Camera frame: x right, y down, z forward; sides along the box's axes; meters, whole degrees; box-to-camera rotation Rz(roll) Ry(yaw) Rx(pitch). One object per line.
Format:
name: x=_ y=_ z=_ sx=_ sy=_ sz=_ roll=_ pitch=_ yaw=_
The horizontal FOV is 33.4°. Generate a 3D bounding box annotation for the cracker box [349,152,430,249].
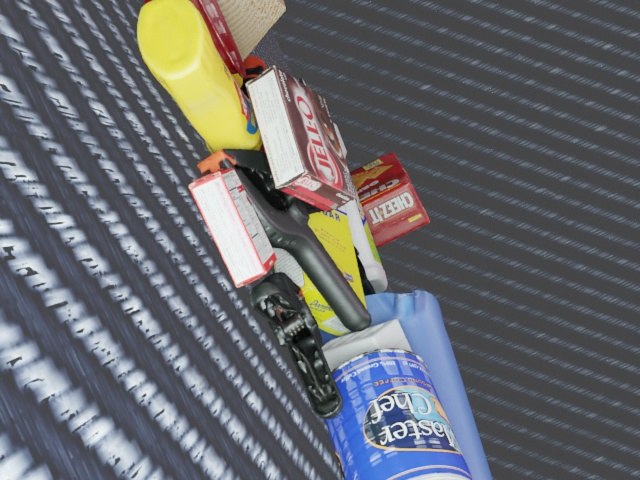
cracker box: x=0.055 y=-0.042 z=1.491 sx=0.072 sy=0.164 sz=0.213 roll=62 pitch=6 yaw=-14

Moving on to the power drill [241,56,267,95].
power drill: x=-0.058 y=-0.138 z=1.401 sx=0.184 sy=0.057 sz=0.187 roll=-98 pitch=164 yaw=-61

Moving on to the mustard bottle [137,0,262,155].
mustard bottle: x=-0.095 y=-0.125 z=0.946 sx=0.096 sy=0.058 sz=0.191 roll=67 pitch=5 yaw=33

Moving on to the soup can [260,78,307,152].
soup can: x=-0.051 y=-0.118 z=1.116 sx=0.068 sy=0.102 sz=0.068 roll=-25 pitch=91 yaw=-85

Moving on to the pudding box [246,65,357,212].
pudding box: x=-0.016 y=-0.088 z=0.952 sx=0.089 sy=0.039 sz=0.113 roll=23 pitch=43 yaw=-58

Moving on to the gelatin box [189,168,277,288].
gelatin box: x=-0.069 y=-0.012 z=0.846 sx=0.073 sy=0.030 sz=0.089 roll=-61 pitch=126 yaw=-82

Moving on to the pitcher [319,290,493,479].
pitcher: x=0.087 y=0.184 z=1.052 sx=0.149 sy=0.145 sz=0.243 roll=39 pitch=27 yaw=-50

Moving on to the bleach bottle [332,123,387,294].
bleach bottle: x=0.019 y=-0.054 z=1.333 sx=0.102 sy=0.068 sz=0.251 roll=46 pitch=28 yaw=-73

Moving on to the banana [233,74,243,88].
banana: x=-0.114 y=-0.195 z=1.201 sx=0.197 sy=0.037 sz=0.069 roll=24 pitch=42 yaw=-82

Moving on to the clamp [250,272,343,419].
clamp: x=-0.017 y=0.079 z=0.882 sx=0.171 sy=0.039 sz=0.120 roll=-70 pitch=137 yaw=-83

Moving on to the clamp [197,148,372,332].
clamp: x=-0.027 y=-0.028 z=0.961 sx=0.209 sy=0.036 sz=0.164 roll=40 pitch=31 yaw=-35

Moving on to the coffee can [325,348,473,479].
coffee can: x=0.064 y=0.176 z=0.896 sx=0.140 sy=0.103 sz=0.102 roll=-110 pitch=173 yaw=-46

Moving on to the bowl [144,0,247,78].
bowl: x=-0.131 y=-0.222 z=1.049 sx=0.162 sy=0.055 sz=0.162 roll=-25 pitch=91 yaw=-85

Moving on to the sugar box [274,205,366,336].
sugar box: x=-0.007 y=0.001 z=1.053 sx=0.093 sy=0.048 sz=0.176 roll=32 pitch=39 yaw=-43

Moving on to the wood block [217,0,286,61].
wood block: x=-0.109 y=-0.304 z=1.340 sx=0.090 sy=0.090 sz=0.206 roll=38 pitch=14 yaw=-18
